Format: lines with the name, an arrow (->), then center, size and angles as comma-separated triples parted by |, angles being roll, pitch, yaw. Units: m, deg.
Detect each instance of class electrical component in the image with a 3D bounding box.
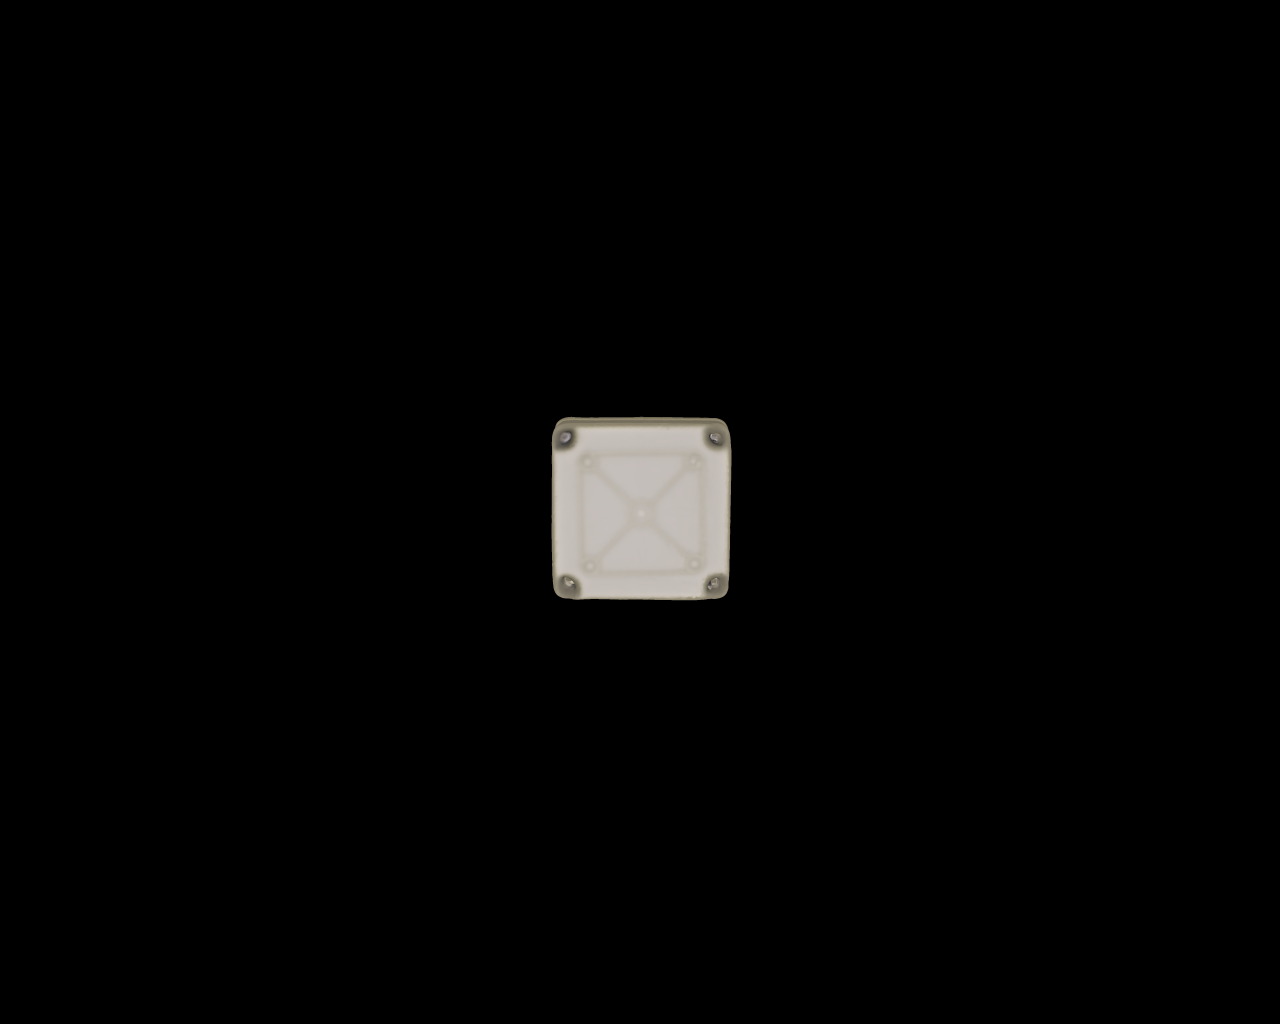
electrical component -> 0.001, -0.003, 0.650 | 0.109, 0.108, 0.056 | 0, 8, 0
